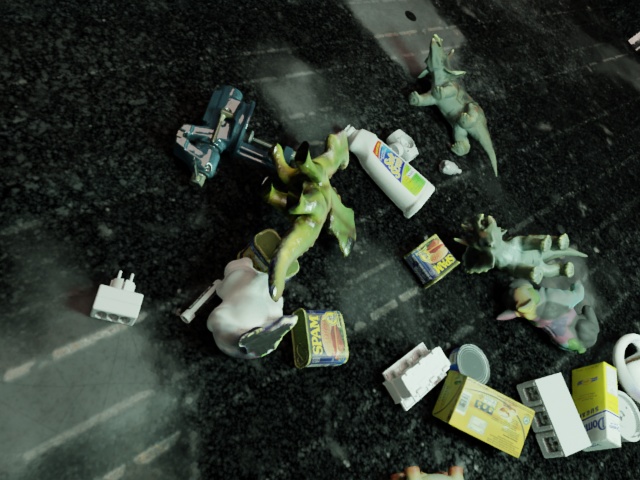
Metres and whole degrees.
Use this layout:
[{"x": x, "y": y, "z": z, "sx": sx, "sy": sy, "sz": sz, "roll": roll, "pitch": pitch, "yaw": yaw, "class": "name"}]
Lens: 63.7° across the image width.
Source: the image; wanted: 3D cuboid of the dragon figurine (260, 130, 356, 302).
[{"x": 0.003, "y": -0.049, "z": 0.967, "sx": 0.121, "sy": 0.240, "sz": 0.419, "roll": -16, "pitch": -123, "yaw": 37, "class": "dragon figurine"}]

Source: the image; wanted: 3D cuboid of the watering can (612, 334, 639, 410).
[{"x": 0.836, "y": 0.336, "z": 1.286, "sx": 0.102, "sy": 0.349, "sz": 0.227, "roll": -38, "pitch": -113, "yaw": 44, "class": "watering can"}]

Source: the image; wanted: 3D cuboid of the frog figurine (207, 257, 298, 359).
[{"x": -0.129, "y": 0.114, "z": 0.869, "sx": 0.162, "sy": 0.139, "sz": 0.119, "roll": 48, "pitch": -30, "yaw": 33, "class": "frog figurine"}]
